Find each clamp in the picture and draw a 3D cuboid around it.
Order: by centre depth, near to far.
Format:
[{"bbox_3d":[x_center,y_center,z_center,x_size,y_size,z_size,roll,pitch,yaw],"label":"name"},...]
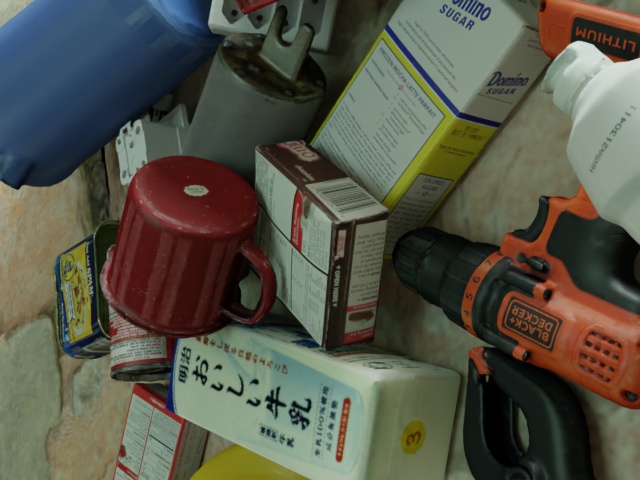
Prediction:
[{"bbox_3d":[0.123,0.129,0.552,0.120,0.039,0.171,-31,62,40],"label":"clamp"}]

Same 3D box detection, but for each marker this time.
[{"bbox_3d":[-0.145,-0.067,0.899,0.020,0.020,0.121,25,103,47],"label":"marker"}]

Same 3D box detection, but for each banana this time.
[{"bbox_3d":[-0.059,0.181,0.752,0.198,0.037,0.069,-31,61,42],"label":"banana"}]

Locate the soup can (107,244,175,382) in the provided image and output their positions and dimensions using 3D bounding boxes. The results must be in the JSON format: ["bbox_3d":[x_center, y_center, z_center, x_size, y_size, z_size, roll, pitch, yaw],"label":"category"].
[{"bbox_3d":[-0.130,0.054,0.828,0.069,0.068,0.102,-21,69,45],"label":"soup can"}]

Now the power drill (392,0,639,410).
[{"bbox_3d":[0.126,-0.028,0.561,0.185,0.057,0.188,27,108,43],"label":"power drill"}]

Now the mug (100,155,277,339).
[{"bbox_3d":[-0.076,0.007,0.667,0.117,0.093,0.082,34,129,19],"label":"mug"}]

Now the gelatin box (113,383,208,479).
[{"bbox_3d":[-0.124,0.165,0.833,0.073,0.030,0.089,21,100,47],"label":"gelatin box"}]

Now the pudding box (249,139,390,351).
[{"bbox_3d":[-0.004,0.001,0.650,0.114,0.039,0.090,46,139,51],"label":"pudding box"}]

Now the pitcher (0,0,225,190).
[{"bbox_3d":[-0.179,-0.156,0.849,0.243,0.144,0.149,-27,89,37],"label":"pitcher"}]

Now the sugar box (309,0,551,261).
[{"bbox_3d":[0.061,-0.081,0.649,0.176,0.048,0.093,-52,50,27],"label":"sugar box"}]

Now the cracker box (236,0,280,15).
[{"bbox_3d":[0.019,-0.238,0.595,0.214,0.072,0.164,-14,110,31],"label":"cracker box"}]

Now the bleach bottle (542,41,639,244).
[{"bbox_3d":[0.195,-0.007,0.428,0.251,0.067,0.103,45,119,26],"label":"bleach bottle"}]

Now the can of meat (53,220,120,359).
[{"bbox_3d":[-0.181,0.045,0.896,0.084,0.057,0.102,-25,66,46],"label":"can of meat"}]
